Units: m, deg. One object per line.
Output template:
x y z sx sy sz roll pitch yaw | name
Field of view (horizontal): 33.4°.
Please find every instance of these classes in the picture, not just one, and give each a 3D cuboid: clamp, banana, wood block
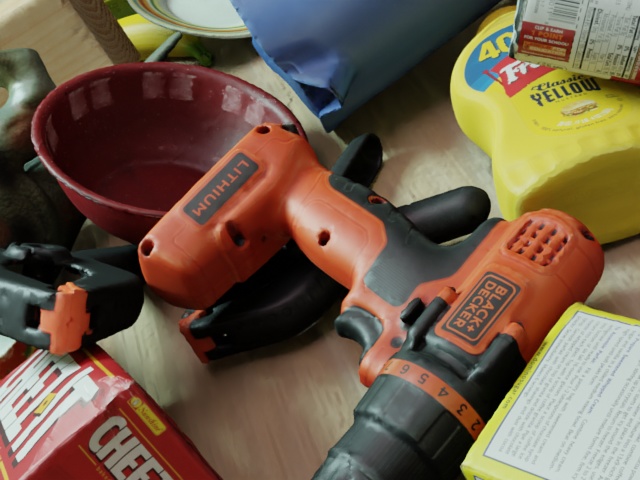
-0.004 0.001 0.582 0.171 0.039 0.120 -29 27 -7 | clamp
-0.135 0.020 0.543 0.164 0.036 0.210 4 6 -30 | clamp
-0.175 -0.146 0.860 0.198 0.037 0.069 -14 39 19 | banana
-0.246 -0.110 0.789 0.206 0.090 0.090 -29 24 10 | wood block

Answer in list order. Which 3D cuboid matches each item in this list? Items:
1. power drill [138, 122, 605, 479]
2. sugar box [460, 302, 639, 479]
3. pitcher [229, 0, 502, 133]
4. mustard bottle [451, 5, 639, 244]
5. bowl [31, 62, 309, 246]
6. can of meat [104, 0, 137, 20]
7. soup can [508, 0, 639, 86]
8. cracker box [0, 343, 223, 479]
0.006 0.033 0.483 0.188 0.057 0.184 30 65 32 | power drill
0.150 0.085 0.379 0.176 0.048 0.093 17 56 39 | sugar box
0.059 -0.191 0.652 0.243 0.149 0.145 -34 -3 8 | pitcher
0.122 -0.075 0.570 0.096 0.058 0.191 -16 37 2 | mustard bottle
-0.090 -0.043 0.639 0.162 0.055 0.162 7 38 -6 | bowl
-0.180 -0.202 0.914 0.102 0.057 0.084 -20 41 12 | can of meat
0.147 -0.108 0.506 0.102 0.068 0.068 14 50 11 | soup can
-0.158 0.135 0.455 0.213 0.072 0.164 -41 17 -14 | cracker box
